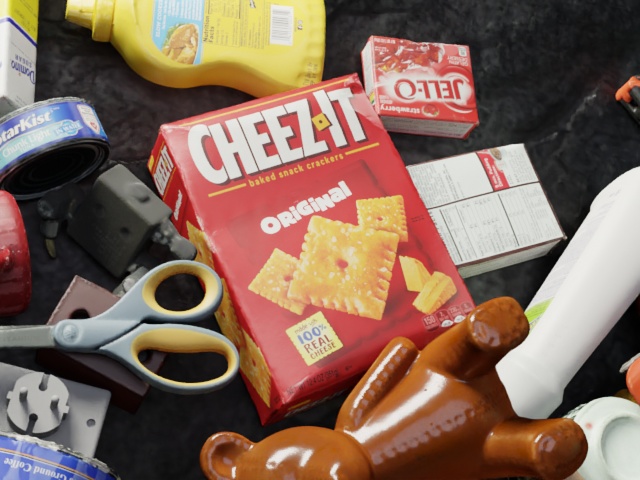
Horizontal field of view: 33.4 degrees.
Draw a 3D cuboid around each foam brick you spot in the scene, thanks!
[{"bbox_3d":[-0.139,0.070,0.697,0.078,0.051,0.053,28,63,-5],"label":"foam brick"}]

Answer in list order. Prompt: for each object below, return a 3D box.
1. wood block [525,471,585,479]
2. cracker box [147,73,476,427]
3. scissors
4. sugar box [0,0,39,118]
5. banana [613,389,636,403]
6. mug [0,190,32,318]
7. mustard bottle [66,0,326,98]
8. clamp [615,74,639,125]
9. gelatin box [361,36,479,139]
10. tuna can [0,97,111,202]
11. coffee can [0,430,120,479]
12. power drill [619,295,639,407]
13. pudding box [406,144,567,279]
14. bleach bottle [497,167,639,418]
[{"bbox_3d":[0.182,0.250,0.659,0.206,0.090,0.090,47,23,-6],"label":"wood block"},{"bbox_3d":[-0.005,0.001,0.758,0.164,0.072,0.214,-19,74,-24],"label":"cracker box"},{"bbox_3d":[-0.145,0.043,0.667,0.201,0.016,0.096,15,64,-11],"label":"scissors"},{"bbox_3d":[-0.246,-0.157,0.744,0.093,0.048,0.176,-10,65,14],"label":"sugar box"},{"bbox_3d":[0.259,0.203,0.763,0.069,0.037,0.198,26,45,-58],"label":"banana"},{"bbox_3d":[-0.226,0.013,0.662,0.081,0.117,0.093,-9,94,-26],"label":"mug"},{"bbox_3d":[-0.094,-0.160,0.806,0.191,0.058,0.096,6,72,-15],"label":"mustard bottle"},{"bbox_3d":[0.346,-0.110,0.934,0.171,0.039,0.120,30,61,-3],"label":"clamp"},{"bbox_3d":[0.081,-0.123,0.861,0.089,0.030,0.073,3,67,-16],"label":"gelatin box"},{"bbox_3d":[-0.186,-0.059,0.719,0.086,0.086,0.034,-21,77,-24],"label":"tuna can"},{"bbox_3d":[-0.182,0.190,0.603,0.102,0.103,0.140,19,63,-9],"label":"coffee can"},{"bbox_3d":[0.284,0.116,0.756,0.184,0.057,0.187,53,21,9],"label":"power drill"},{"bbox_3d":[0.122,-0.022,0.827,0.113,0.039,0.090,-14,73,-21],"label":"pudding box"},{"bbox_3d":[0.180,0.061,0.787,0.068,0.103,0.250,39,70,5],"label":"bleach bottle"}]
